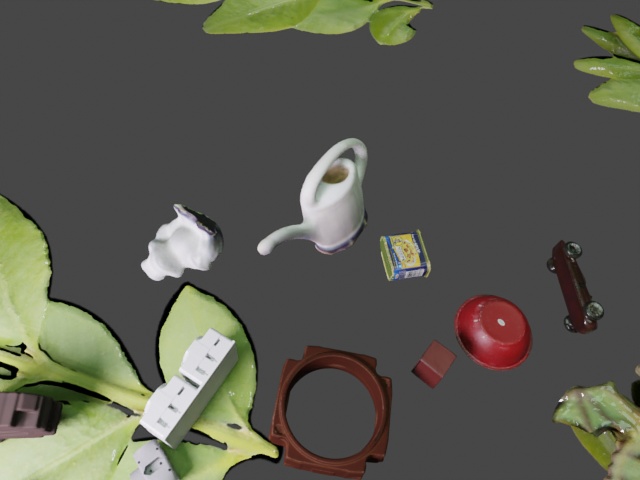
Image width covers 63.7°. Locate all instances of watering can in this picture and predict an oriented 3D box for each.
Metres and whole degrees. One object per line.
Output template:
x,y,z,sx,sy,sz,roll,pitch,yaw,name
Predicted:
0.003,-0.053,1.047,0.105,0.219,0.353,21,59,29,watering can

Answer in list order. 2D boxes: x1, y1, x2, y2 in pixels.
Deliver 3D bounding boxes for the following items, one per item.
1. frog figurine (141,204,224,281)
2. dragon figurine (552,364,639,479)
-0.279,0.021,1.057,0.138,0.123,0.158,34,98,5,frog figurine
0.531,0.375,0.913,0.413,0.119,0.246,-38,50,-12,dragon figurine
